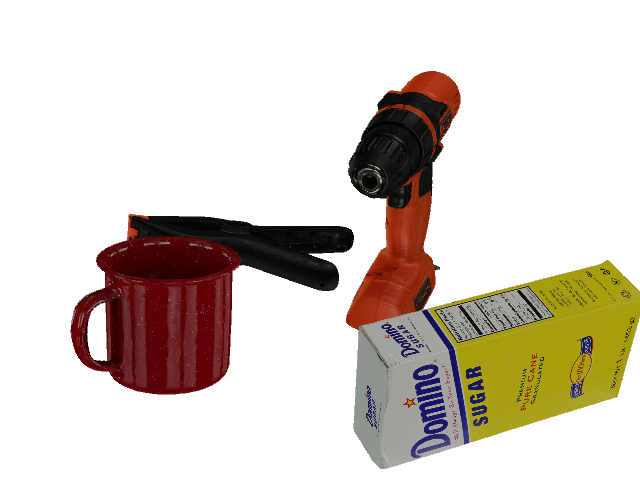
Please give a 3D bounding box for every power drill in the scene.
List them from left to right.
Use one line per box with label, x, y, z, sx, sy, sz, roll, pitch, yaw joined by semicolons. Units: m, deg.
power drill;0.060;-0.021;0.822;0.057;0.188;0.184;15;31;16

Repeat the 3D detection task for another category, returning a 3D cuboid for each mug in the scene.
mug;-0.109;0.052;0.696;0.117;0.081;0.093;-14;24;-43

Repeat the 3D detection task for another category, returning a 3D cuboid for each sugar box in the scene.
sugar box;0.109;0.077;0.663;0.176;0.093;0.048;-15;41;-19

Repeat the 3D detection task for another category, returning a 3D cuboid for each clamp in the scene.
clamp;-0.071;0.005;0.955;0.210;0.036;0.164;6;12;-2
